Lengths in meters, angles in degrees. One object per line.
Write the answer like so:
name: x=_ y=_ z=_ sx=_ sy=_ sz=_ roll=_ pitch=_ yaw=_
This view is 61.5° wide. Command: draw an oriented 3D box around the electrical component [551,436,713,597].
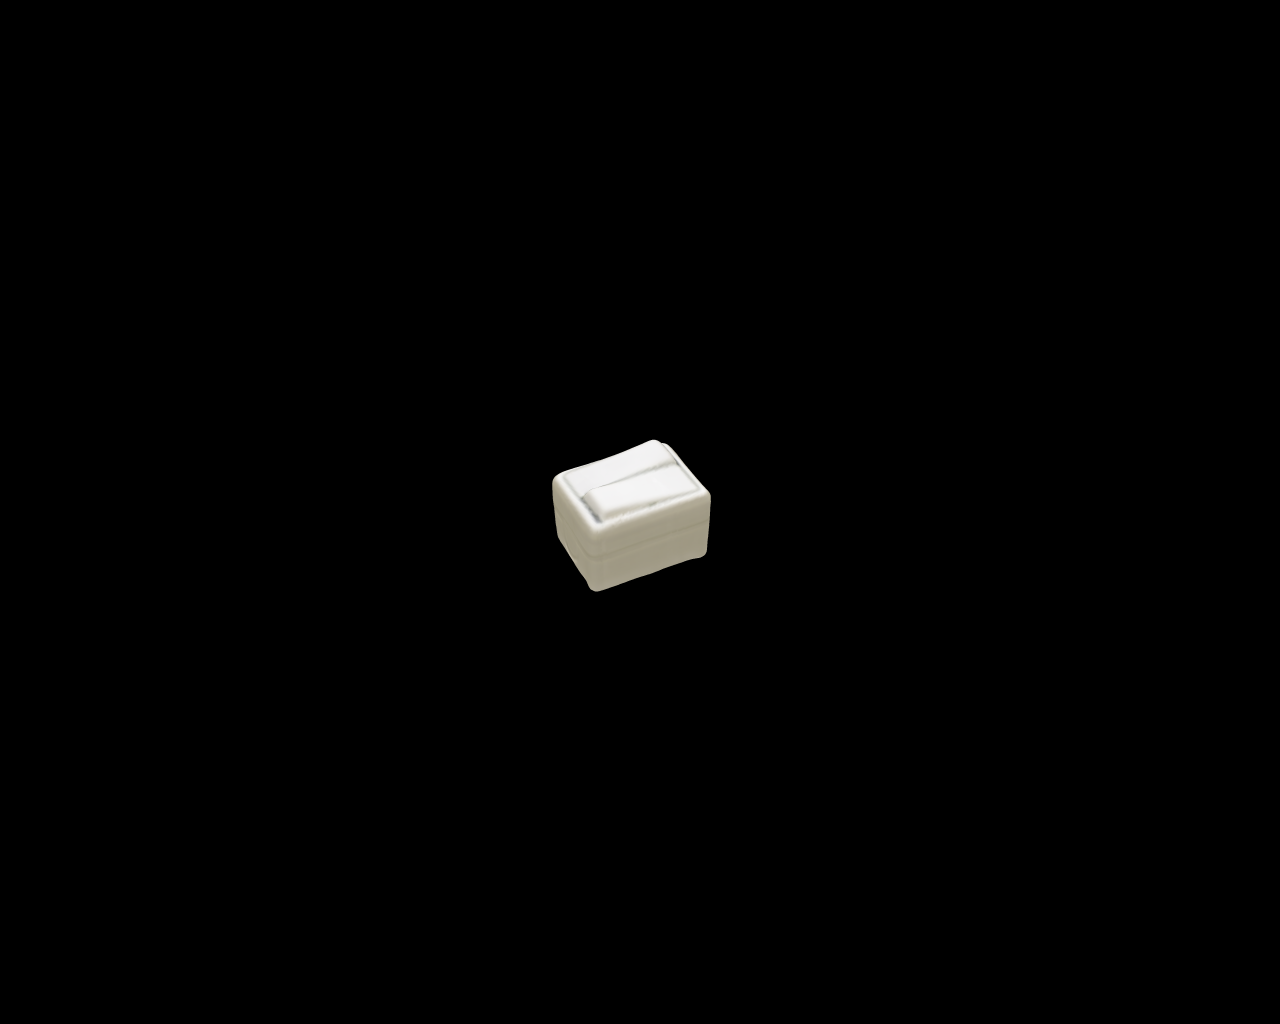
electrical component: x=0.001 y=-0.003 z=0.650 sx=0.096 sy=0.061 sz=0.062 roll=-18 pitch=44 yaw=-19
